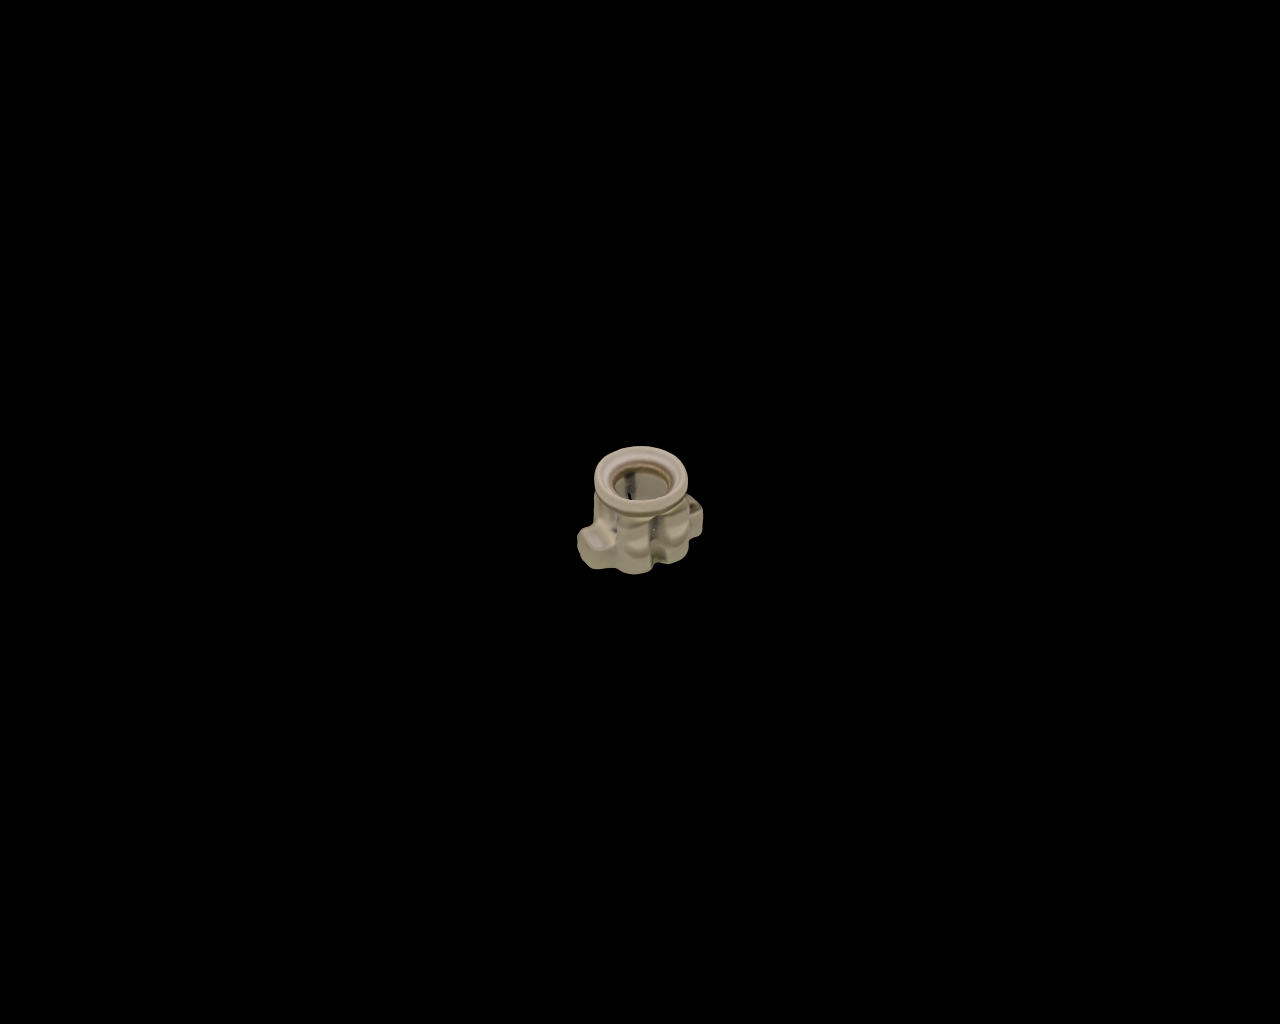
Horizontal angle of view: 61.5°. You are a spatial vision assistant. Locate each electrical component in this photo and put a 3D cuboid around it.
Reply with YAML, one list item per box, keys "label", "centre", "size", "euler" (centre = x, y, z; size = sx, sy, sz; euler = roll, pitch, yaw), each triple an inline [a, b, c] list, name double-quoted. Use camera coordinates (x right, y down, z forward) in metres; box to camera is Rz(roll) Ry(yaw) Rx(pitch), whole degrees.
- label: "electrical component"
  centre: [0.001, -0.003, 0.650]
  size: [0.078, 0.056, 0.058]
  euler: [-18, 44, -19]
